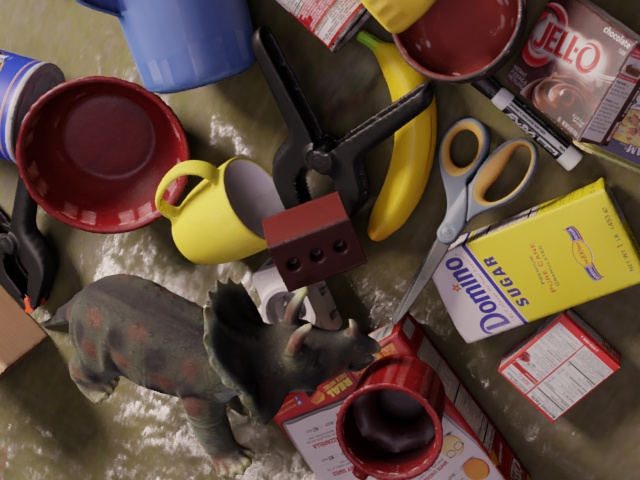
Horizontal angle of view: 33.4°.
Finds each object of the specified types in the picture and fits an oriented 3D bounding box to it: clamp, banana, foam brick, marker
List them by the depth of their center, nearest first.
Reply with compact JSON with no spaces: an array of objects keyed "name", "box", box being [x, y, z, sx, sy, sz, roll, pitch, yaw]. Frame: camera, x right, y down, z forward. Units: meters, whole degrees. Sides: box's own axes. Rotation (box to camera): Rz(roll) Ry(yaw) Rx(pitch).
[{"name":"marker","box":[0.178,-0.107,0.930,0.121,0.020,0.020,41,115,0]},{"name":"foam brick","box":[-0.006,0.001,0.947,0.078,0.051,0.053,-22,123,3]},{"name":"clamp","box":[-0.003,-0.087,0.956,0.164,0.036,0.210,27,132,8]},{"name":"banana","box":[0.073,-0.091,0.962,0.070,0.037,0.198,9,111,34]},{"name":"clamp","box":[-0.311,-0.008,1.104,0.120,0.039,0.171,-9,112,36]}]

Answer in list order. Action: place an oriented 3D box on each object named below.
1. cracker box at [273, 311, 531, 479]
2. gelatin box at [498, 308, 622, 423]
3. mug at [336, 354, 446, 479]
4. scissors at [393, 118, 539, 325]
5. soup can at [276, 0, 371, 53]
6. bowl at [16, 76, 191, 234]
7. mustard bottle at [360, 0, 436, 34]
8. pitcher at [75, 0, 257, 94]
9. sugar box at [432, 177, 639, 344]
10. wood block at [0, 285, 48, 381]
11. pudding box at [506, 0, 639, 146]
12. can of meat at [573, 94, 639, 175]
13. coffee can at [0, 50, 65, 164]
[{"name":"cracker box","box":[0.078,0.198,1.041,0.164,0.072,0.213,-34,97,24]},{"name":"gelatin box","box":[0.221,0.115,0.990,0.073,0.030,0.089,42,116,-2]},{"name":"mug","box":[0.062,0.162,0.948,0.093,0.081,0.117,27,112,4]},{"name":"scissors","box":[0.107,-0.026,0.955,0.202,0.016,0.096,-45,72,14]},{"name":"soup can","box":[-0.004,-0.220,0.919,0.102,0.068,0.069,42,115,0]},{"name":"bowl","box":[-0.204,-0.088,1.019,0.162,0.055,0.162,-2,119,-4]},{"name":"mustard bottle","box":[0.102,-0.256,0.828,0.192,0.058,0.096,-38,94,18]},{"name":"pitcher","box":[-0.145,-0.251,0.915,0.149,0.144,0.243,-9,109,20]},{"name":"sugar box","box":[0.192,0.021,0.957,0.176,0.048,0.093,-24,100,22]},{"name":"wood block","box":[-0.405,0.068,1.134,0.090,0.090,0.206,-41,94,25]},{"name":"pudding box","box":[0.211,-0.141,0.863,0.114,0.039,0.090,53,126,45]},{"name":"can of meat","box":[0.274,-0.100,0.883,0.102,0.057,0.084,25,113,8]},{"name":"coffee can","box":[-0.332,-0.139,1.031,0.140,0.102,0.103,17,113,11]}]
